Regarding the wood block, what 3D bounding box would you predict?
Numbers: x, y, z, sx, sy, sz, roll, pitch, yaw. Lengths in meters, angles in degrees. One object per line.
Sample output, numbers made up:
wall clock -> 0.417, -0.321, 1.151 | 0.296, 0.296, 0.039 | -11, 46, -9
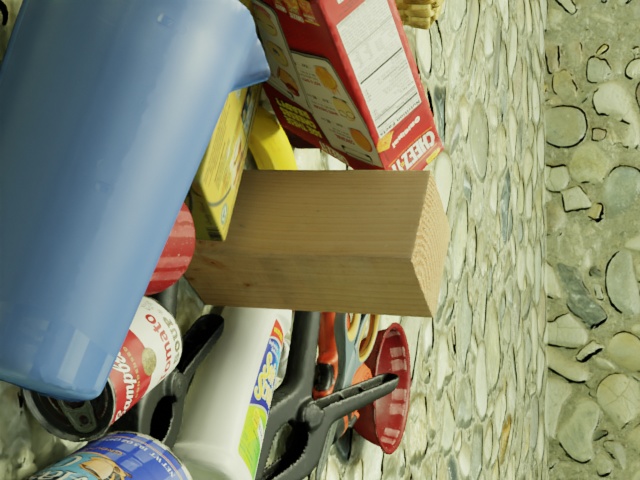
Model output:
wood block -> -0.006, 0.002, 0.887 | 0.090, 0.206, 0.090 | 64, 34, -51

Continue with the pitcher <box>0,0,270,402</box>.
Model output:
pitcher -> -0.145, -0.042, 0.602 | 0.144, 0.149, 0.243 | 36, 72, -64

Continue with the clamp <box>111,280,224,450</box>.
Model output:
clamp -> -0.119, 0.108, 0.831 | 0.120, 0.039, 0.171 | 42, 58, -57

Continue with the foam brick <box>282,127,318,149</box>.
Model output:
foam brick -> 0.004, -0.124, 1.093 | 0.053, 0.078, 0.051 | 28, 66, -67

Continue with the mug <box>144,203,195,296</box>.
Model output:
mug -> -0.141, -0.012, 0.714 | 0.117, 0.093, 0.081 | 56, 13, 9

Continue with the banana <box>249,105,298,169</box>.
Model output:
banana -> -0.049, -0.063, 1.020 | 0.069, 0.037, 0.197 | -53, 142, -28

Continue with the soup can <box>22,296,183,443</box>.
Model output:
soup can -> -0.144, 0.084, 0.720 | 0.102, 0.069, 0.068 | -41, 129, -65

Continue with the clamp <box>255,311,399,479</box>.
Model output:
clamp -> -0.020, 0.154, 1.021 | 0.209, 0.036, 0.164 | -48, 122, -26

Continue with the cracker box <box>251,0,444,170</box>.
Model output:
cracker box -> 0.003, -0.158, 0.872 | 0.072, 0.164, 0.213 | -42, 138, -14

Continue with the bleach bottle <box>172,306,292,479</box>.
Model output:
bleach bottle -> -0.069, 0.107, 0.932 | 0.102, 0.068, 0.250 | 78, 21, -50

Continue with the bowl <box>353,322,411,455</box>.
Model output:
bowl -> 0.066, 0.180, 1.312 | 0.162, 0.055, 0.162 | 1, 90, -70

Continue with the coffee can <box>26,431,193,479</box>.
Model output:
coffee can -> -0.150, 0.188, 0.659 | 0.140, 0.103, 0.103 | -21, 111, -68

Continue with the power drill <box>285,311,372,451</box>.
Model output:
power drill -> 0.002, 0.125, 1.138 | 0.184, 0.057, 0.188 | -48, 137, -60

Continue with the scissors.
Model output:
scissors -> 0.019, 0.135, 1.089 | 0.201, 0.016, 0.096 | -64, 145, -35
